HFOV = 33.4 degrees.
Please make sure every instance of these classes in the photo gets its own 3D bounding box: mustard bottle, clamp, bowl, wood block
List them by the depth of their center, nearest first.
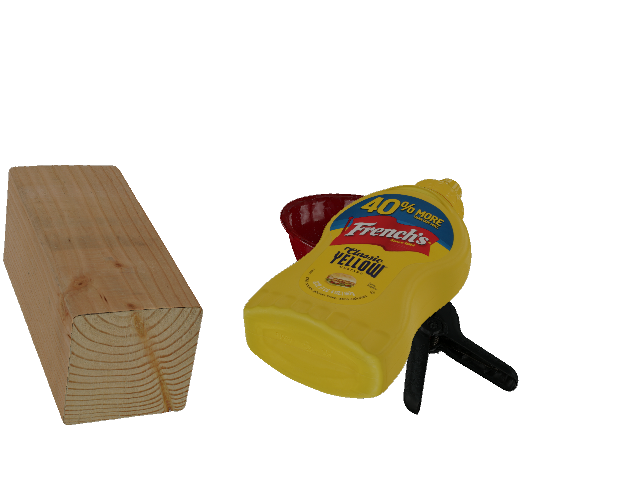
[{"bbox_3d":[0.041,0.015,0.675,0.096,0.058,0.191,17,41,27],"label":"mustard bottle"},{"bbox_3d":[-0.167,0.031,0.787,0.090,0.091,0.206,-3,32,-28],"label":"wood block"},{"bbox_3d":[0.042,0.014,0.902,0.162,0.055,0.162,8,21,-3],"label":"bowl"},{"bbox_3d":[0.122,0.100,1.076,0.120,0.171,0.039,1,-45,-18],"label":"clamp"}]
